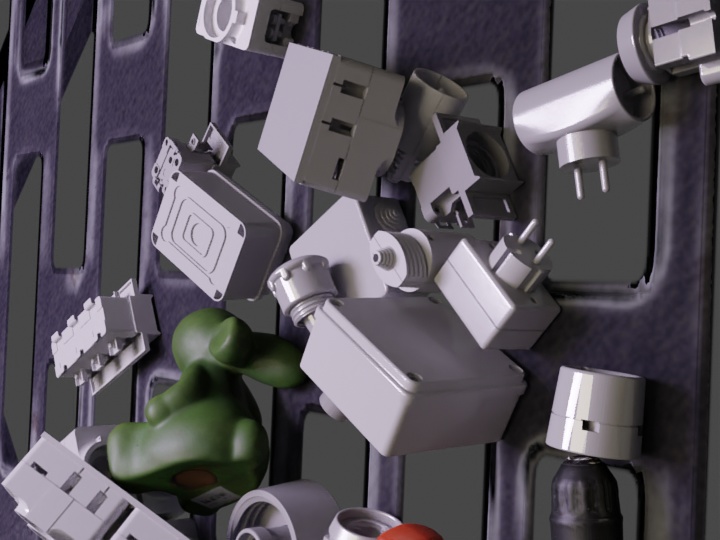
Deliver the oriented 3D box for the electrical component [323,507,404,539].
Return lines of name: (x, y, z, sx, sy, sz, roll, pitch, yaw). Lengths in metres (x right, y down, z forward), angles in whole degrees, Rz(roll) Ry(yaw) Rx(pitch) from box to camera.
electrical component: (0.003, 0.210, 0.785, 0.078, 0.058, 0.057, 23, 108, 49)

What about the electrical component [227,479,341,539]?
electrical component: (-0.065, 0.224, 0.861, 0.108, 0.060, 0.108, -5, 84, 49)

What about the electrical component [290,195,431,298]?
electrical component: (0.000, 0.000, 0.808, 0.100, 0.048, 0.099, -41, 58, 40)

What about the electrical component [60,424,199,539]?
electrical component: (-0.210, 0.237, 0.995, 0.060, 0.105, 0.186, -39, 59, 41)

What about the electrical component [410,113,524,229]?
electrical component: (0.070, -0.064, 0.736, 0.064, 0.042, 0.081, -40, 58, 43)

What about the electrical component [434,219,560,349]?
electrical component: (0.098, 0.002, 0.694, 0.076, 0.047, 0.065, -57, 49, 30)

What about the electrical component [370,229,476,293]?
electrical component: (0.041, -0.006, 0.735, 0.043, 0.081, 0.043, -4, 84, 50)

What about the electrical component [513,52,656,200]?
electrical component: (0.138, -0.083, 0.656, 0.077, 0.043, 0.079, -16, 75, 48)

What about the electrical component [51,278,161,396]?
electrical component: (-0.265, 0.070, 1.105, 0.121, 0.063, 0.078, -37, 60, 42)

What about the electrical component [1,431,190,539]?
electrical component: (-0.199, 0.224, 0.883, 0.186, 0.060, 0.105, 34, 156, 10)

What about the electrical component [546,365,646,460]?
electrical component: (0.140, 0.083, 0.634, 0.055, 0.055, 0.047, 7, 89, 50)

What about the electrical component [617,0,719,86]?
electrical component: (0.180, -0.133, 0.609, 0.055, 0.048, 0.066, -11, 79, 41)

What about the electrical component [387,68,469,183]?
electrical component: (0.041, -0.098, 0.772, 0.043, 0.043, 0.081, 51, 124, 39)

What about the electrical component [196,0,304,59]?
electrical component: (-0.101, -0.220, 0.937, 0.089, 0.056, 0.050, 29, 109, 47)

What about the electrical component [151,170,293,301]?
electrical component: (-0.120, -0.031, 0.934, 0.113, 0.057, 0.078, 38, 116, 34)

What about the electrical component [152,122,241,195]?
electrical component: (-0.152, -0.092, 0.983, 0.042, 0.064, 0.081, 52, 125, 39)

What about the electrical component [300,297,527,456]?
electrical component: (0.035, 0.068, 0.717, 0.109, 0.109, 0.056, 42, 121, 43)

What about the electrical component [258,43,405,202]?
electrical component: (-0.021, -0.111, 0.788, 0.150, 0.062, 0.089, -135, 61, -69)

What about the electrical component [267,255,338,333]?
electrical component: (-0.036, 0.023, 0.776, 0.048, 0.048, 0.062, -41, 65, 40)
